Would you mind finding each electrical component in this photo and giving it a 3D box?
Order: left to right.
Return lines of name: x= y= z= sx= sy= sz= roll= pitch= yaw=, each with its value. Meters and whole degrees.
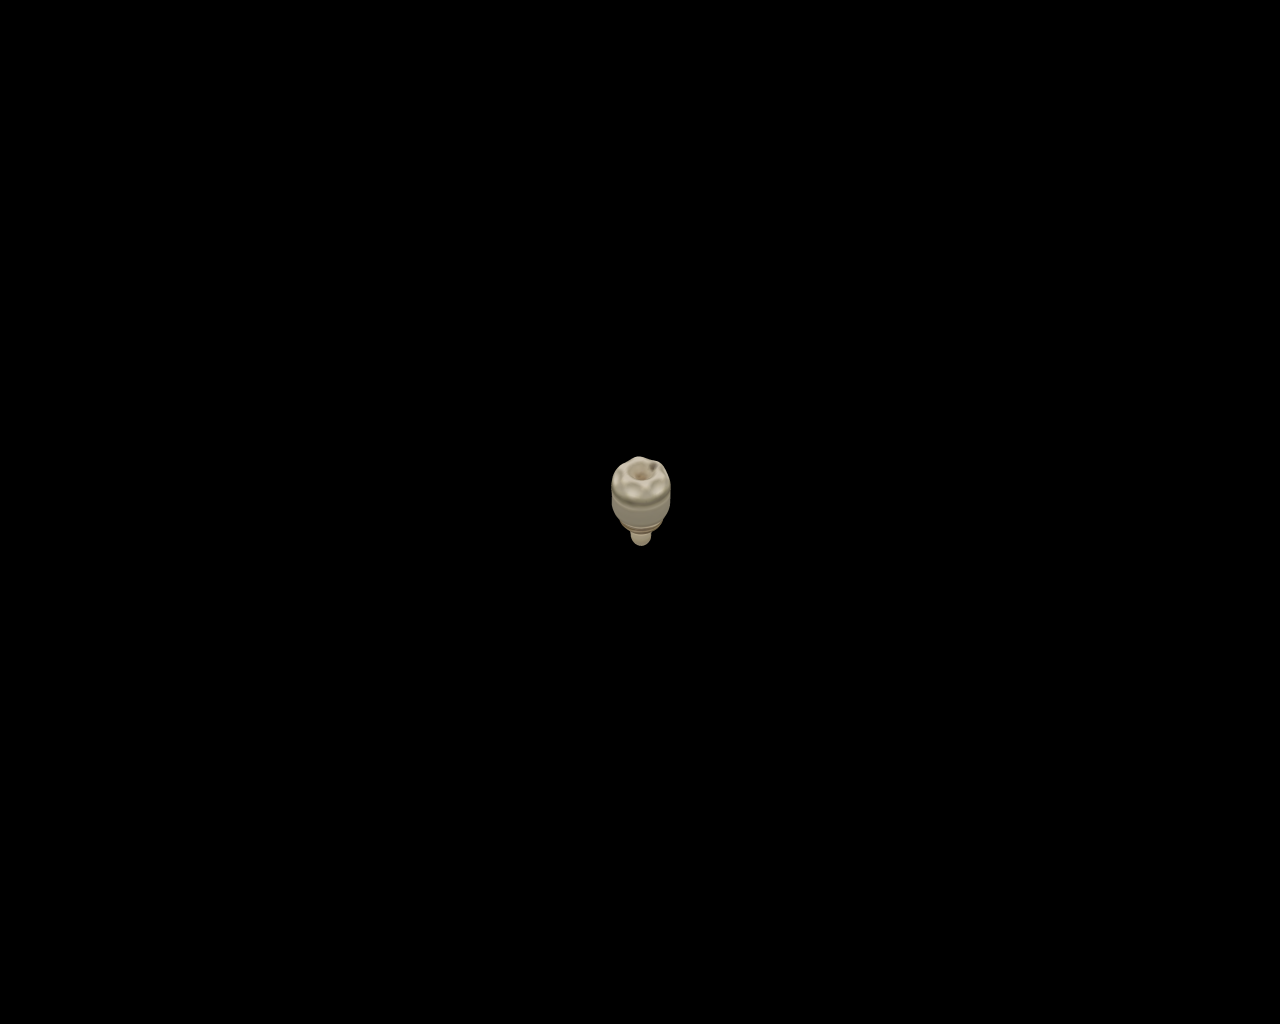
electrical component: x=0.001 y=-0.003 z=0.650 sx=0.035 sy=0.061 sz=0.035 roll=0 pitch=44 yaw=0
